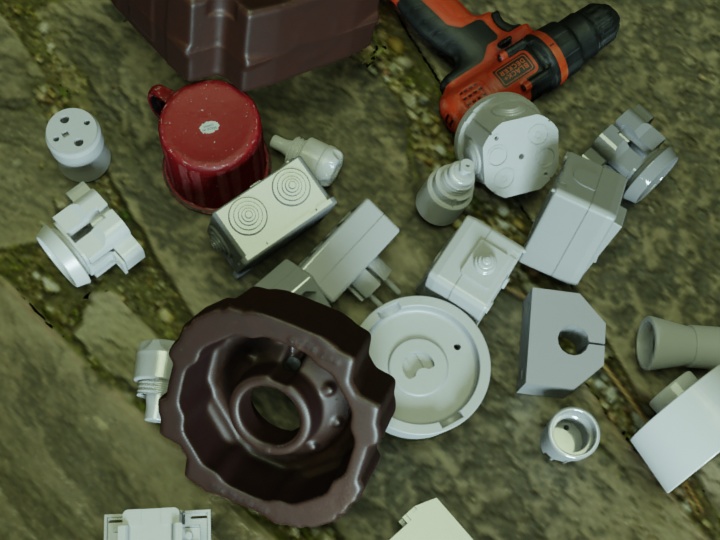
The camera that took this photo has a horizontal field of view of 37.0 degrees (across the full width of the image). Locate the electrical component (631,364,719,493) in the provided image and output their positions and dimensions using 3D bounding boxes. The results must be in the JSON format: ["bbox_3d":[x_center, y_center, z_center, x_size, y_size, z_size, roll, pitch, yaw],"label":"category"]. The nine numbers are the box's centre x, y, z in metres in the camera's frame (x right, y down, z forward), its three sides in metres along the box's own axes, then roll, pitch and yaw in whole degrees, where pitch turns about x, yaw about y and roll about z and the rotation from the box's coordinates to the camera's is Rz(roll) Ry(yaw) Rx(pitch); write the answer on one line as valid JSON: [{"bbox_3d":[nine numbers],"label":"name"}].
[{"bbox_3d":[0.256,0.112,0.818,0.108,0.108,0.060,-34,71,-13],"label":"electrical component"}]

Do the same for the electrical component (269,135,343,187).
[{"bbox_3d":[-0.047,-0.096,0.906,0.061,0.035,0.035,26,72,8],"label":"electrical component"}]

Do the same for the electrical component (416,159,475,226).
[{"bbox_3d":[0.074,-0.067,0.884,0.040,0.078,0.040,7,65,-15],"label":"electrical component"}]

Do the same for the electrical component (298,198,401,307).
[{"bbox_3d":[0.000,0.000,0.870,0.076,0.047,0.083,44,73,-6],"label":"electrical component"}]

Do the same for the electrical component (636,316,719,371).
[{"bbox_3d":[0.262,0.061,0.868,0.065,0.044,0.044,4,71,-7],"label":"electrical component"}]

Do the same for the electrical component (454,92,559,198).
[{"bbox_3d":[0.123,-0.102,0.890,0.080,0.080,0.051,-20,31,-9],"label":"electrical component"}]

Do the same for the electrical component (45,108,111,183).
[{"bbox_3d":[-0.232,-0.103,0.886,0.045,0.055,0.045,1,72,-3],"label":"electrical component"}]

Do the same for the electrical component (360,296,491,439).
[{"bbox_3d":[0.044,0.080,0.838,0.108,0.060,0.108,1,72,-3],"label":"electrical component"}]

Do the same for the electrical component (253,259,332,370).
[{"bbox_3d":[-0.058,0.033,0.847,0.047,0.083,0.076,-41,40,-15],"label":"electrical component"}]

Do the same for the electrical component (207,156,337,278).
[{"bbox_3d":[-0.073,-0.042,0.854,0.100,0.100,0.048,-35,90,-13],"label":"electrical component"}]

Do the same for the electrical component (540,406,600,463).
[{"bbox_3d":[0.161,0.130,0.836,0.040,0.046,0.040,1,72,-3],"label":"electrical component"}]

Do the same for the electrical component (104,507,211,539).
[{"bbox_3d":[-0.148,0.235,0.776,0.079,0.063,0.121,-2,71,-4],"label":"electrical component"}]

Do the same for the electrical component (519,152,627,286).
[{"bbox_3d":[0.172,-0.035,0.871,0.061,0.096,0.061,25,43,5],"label":"electrical component"}]

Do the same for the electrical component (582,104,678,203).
[{"bbox_3d":[0.230,-0.094,0.909,0.078,0.058,0.057,-41,76,-15],"label":"electrical component"}]

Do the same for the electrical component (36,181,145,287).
[{"bbox_3d":[-0.220,-0.023,0.860,0.057,0.058,0.078,-40,78,-17],"label":"electrical component"}]

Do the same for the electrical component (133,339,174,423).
[{"bbox_3d":[-0.154,0.087,0.834,0.043,0.043,0.062,5,73,-2],"label":"electrical component"}]

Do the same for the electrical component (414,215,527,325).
[{"bbox_3d":[0.085,0.002,0.848,0.061,0.096,0.061,32,73,8],"label":"electrical component"}]
